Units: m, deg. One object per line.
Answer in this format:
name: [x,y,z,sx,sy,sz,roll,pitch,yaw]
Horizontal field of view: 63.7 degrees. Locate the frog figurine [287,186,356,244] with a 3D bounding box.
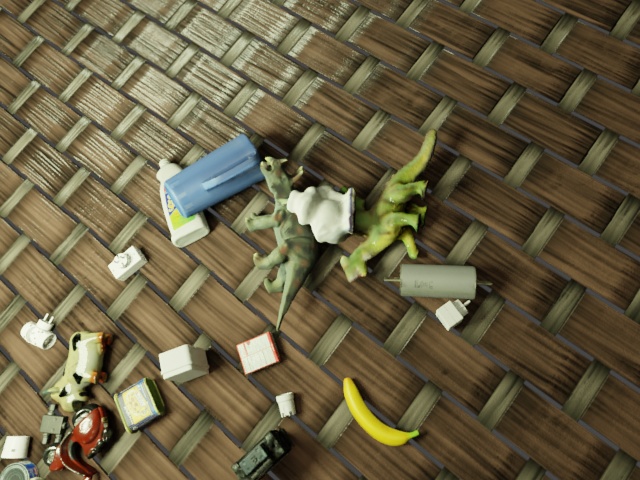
frog figurine: [0.004,-0.061,1.211,0.159,0.138,0.122,2,-5,8]

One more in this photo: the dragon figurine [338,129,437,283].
dragon figurine: [0.143,-0.088,1.260,0.243,0.416,0.120,7,-18,21]

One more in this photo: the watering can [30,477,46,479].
watering can: [-0.642,0.695,1.151,0.349,0.225,0.103,43,-6,7]
